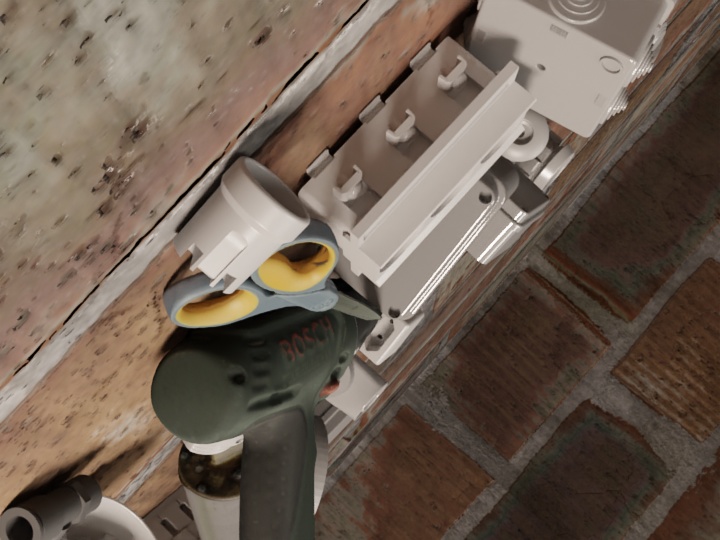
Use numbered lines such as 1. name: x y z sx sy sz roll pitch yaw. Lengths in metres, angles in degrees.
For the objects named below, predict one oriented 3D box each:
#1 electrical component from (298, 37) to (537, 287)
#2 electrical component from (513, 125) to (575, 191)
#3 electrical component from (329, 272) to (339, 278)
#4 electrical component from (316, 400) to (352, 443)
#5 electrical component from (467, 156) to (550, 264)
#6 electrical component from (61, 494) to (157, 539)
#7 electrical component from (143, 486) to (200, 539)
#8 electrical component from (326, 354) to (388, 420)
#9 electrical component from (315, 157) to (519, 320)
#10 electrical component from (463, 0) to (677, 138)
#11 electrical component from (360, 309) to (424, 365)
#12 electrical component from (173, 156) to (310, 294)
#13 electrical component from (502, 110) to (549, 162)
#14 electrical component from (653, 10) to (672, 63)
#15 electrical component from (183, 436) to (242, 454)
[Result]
1. electrical component: 0.028 -0.060 0.573 0.121 0.063 0.078 -47 171 -10
2. electrical component: 0.174 -0.114 1.064 0.058 0.057 0.078 -54 169 32
3. electrical component: 0.000 0.000 0.770 0.040 0.040 0.046 -41 174 -41
4. electrical component: -0.045 0.149 1.118 0.113 0.057 0.078 -42 169 -35
5. electrical component: 0.113 -0.059 0.939 0.057 0.078 0.113 -49 171 22
6. electrical component: -0.159 0.187 0.622 0.064 0.099 0.099 -47 174 34
7. electrical component: -0.188 0.273 0.940 0.150 0.062 0.089 -55 170 33
8. electrical component: -0.022 0.087 0.902 0.043 0.077 0.079 -50 171 6
9. electrical component: 0.034 -0.034 0.664 0.113 0.078 0.057 -53 173 25
10. electrical component: 0.106 -0.124 0.571 0.048 0.100 0.099 -59 175 -20
11. electrical component: 0.017 0.031 0.893 0.047 0.066 0.077 -53 170 25
12. electrical component: -0.050 -0.018 0.452 0.046 0.040 0.040 -45 172 12
13. electrical component: 0.135 -0.115 0.924 0.048 0.048 0.062 -49 178 2
14. electrical component: 0.171 -0.173 0.735 0.080 0.080 0.051 -46 165 -16
15. electrical component: -0.090 0.094 0.718 0.043 0.043 0.081 -39 166 -48
